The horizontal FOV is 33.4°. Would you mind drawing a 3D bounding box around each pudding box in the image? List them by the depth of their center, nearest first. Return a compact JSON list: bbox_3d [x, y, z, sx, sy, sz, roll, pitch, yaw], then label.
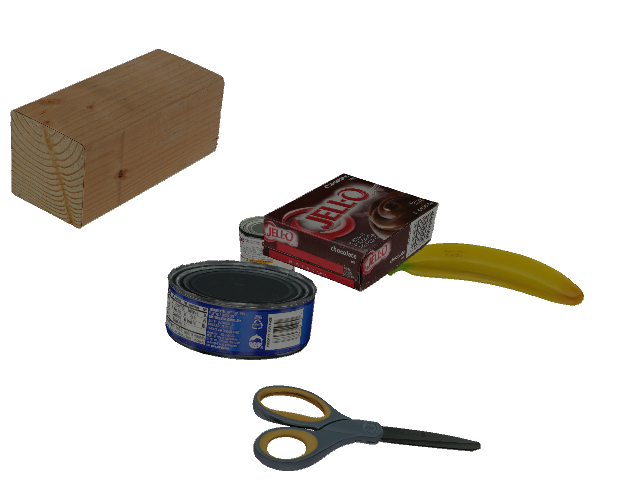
[{"bbox_3d":[0.023,-0.009,0.811,0.090,0.039,0.113,20,29,28],"label":"pudding box"}]

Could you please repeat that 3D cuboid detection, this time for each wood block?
[{"bbox_3d":[-0.192,-0.105,1.036,0.090,0.091,0.205,26,36,21],"label":"wood block"}]

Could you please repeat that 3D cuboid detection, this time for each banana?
[{"bbox_3d":[0.168,0.033,1.091,0.198,0.037,0.069,7,36,11],"label":"banana"}]

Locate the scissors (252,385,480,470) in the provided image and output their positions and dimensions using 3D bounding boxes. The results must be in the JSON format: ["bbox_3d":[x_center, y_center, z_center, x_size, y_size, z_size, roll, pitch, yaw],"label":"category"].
[{"bbox_3d":[0.030,0.177,0.918,0.202,0.016,0.096,17,41,12],"label":"scissors"}]

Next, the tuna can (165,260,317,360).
[{"bbox_3d":[-0.046,0.039,0.616,0.086,0.034,0.086,6,14,-2],"label":"tuna can"}]

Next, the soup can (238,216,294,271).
[{"bbox_3d":[-0.064,0.029,1.262,0.068,0.102,0.068,2,23,-1],"label":"soup can"}]
